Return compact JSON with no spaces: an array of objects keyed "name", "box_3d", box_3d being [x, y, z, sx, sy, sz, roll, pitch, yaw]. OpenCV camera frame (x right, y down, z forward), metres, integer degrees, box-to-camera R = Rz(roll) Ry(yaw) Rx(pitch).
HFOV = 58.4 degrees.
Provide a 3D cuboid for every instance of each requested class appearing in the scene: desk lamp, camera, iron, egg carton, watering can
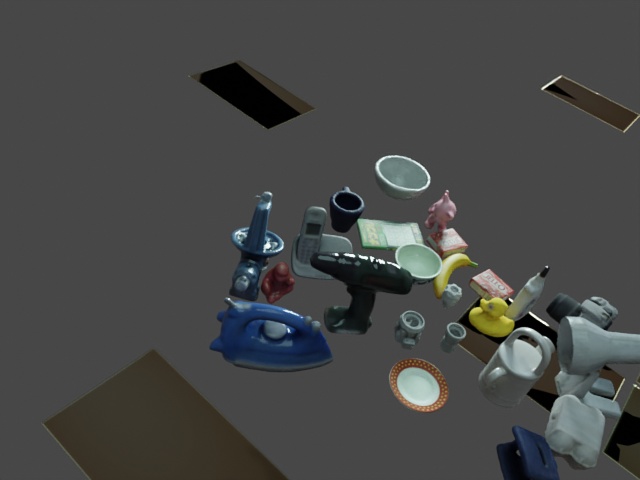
[{"name":"desk lamp","box_3d":[0.584,0.265,1.221,0.203,0.213,0.118,13,42,-3]},{"name":"camera","box_3d":[0.643,0.180,1.412,0.136,0.101,0.143,40,47,24]},{"name":"iron","box_3d":[-0.085,0.182,1.158,0.258,0.141,0.118,10,43,-7]},{"name":"egg carton","box_3d":[0.521,0.392,1.175,0.107,0.069,0.150,28,44,13]},{"name":"watering can","box_3d":[0.418,0.253,1.198,0.100,0.194,0.173,33,45,18]}]

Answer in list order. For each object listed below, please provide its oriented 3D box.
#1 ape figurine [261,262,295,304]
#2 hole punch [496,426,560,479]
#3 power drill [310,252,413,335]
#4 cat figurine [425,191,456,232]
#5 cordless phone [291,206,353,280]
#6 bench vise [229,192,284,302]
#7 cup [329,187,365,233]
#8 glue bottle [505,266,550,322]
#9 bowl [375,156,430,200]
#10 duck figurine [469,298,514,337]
[{"name":"ape figurine","box_3d":[-0.093,0.088,1.292,0.078,0.092,0.076,5,43,-12]},{"name":"hole punch","box_3d":[0.406,0.419,1.096,0.101,0.091,0.108,6,43,-10]},{"name":"power drill","box_3d":[0.074,0.112,1.232,0.230,0.208,0.075,4,44,-13]},{"name":"cat figurine","box_3d":[0.342,-0.086,1.588,0.067,0.118,0.128,19,42,3]},{"name":"cordless phone","box_3d":[0.012,0.005,1.343,0.148,0.185,0.094,4,44,-13]},{"name":"bench vise","box_3d":[-0.133,0.017,1.260,0.122,0.220,0.207,3,44,-14]},{"name":"cup","box_3d":[0.062,-0.076,1.509,0.092,0.095,0.117,7,43,-10]},{"name":"glue bottle","box_3d":[0.506,0.125,1.375,0.078,0.173,0.037,-25,56,-36]},{"name":"bowl","box_3d":[0.232,-0.169,1.674,0.167,0.075,0.167,9,43,-8]},{"name":"duck figurine","box_3d":[0.416,0.176,1.358,0.104,0.086,0.078,24,43,9]}]
